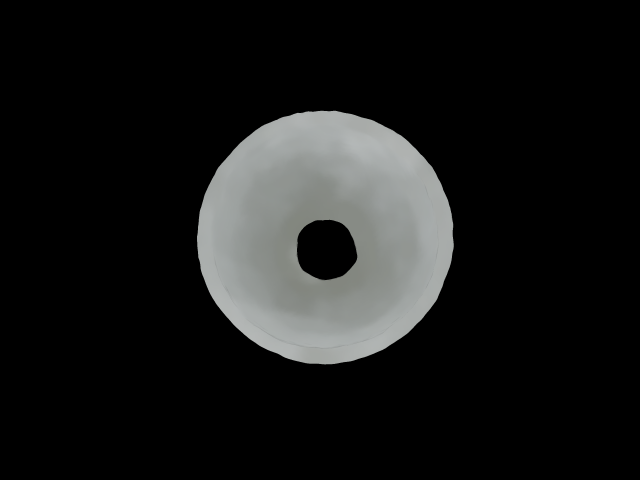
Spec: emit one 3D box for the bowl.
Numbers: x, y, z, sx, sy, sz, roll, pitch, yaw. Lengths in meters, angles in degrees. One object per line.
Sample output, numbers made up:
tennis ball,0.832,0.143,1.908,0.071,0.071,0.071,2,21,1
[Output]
bowl,0.004,0.001,0.400,0.167,0.075,0.167,0,78,0
